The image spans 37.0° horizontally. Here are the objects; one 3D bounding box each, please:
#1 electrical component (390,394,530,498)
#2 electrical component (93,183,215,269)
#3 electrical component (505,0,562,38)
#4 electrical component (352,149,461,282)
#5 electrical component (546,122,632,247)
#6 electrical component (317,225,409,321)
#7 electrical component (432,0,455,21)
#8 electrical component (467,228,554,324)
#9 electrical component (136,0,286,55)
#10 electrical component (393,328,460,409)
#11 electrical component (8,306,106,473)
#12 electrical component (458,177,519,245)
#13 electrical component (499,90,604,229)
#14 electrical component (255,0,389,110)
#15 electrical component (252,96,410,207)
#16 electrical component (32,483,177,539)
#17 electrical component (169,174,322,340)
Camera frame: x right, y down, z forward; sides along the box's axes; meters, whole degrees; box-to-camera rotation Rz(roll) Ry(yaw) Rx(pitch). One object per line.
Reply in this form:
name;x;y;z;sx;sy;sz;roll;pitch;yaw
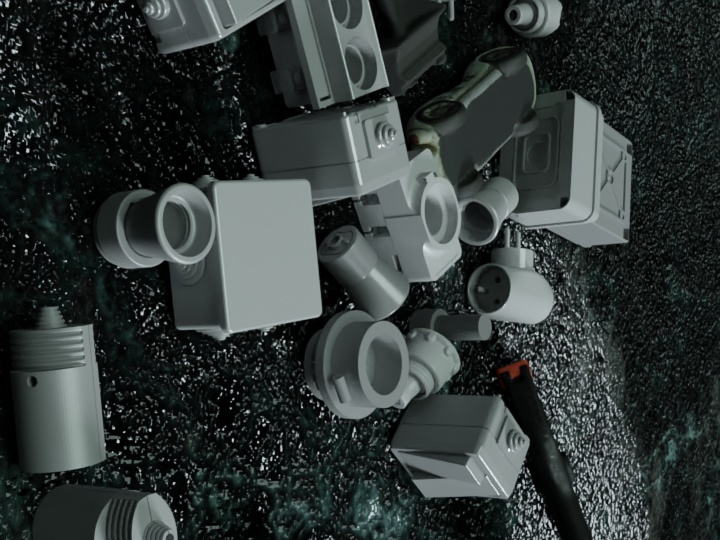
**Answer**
electrical component;0.080;0.135;0.812;0.061;0.096;0.061;55;47;-34
electrical component;-0.116;-0.024;0.602;0.045;0.055;0.045;7;81;-53
electrical component;0.155;-0.235;0.988;0.062;0.043;0.043;-19;102;-51
electrical component;0.038;-0.040;0.805;0.050;0.056;0.089;-41;119;-47
electrical component;0.218;-0.087;1.047;0.109;0.056;0.108;19;72;-51
electrical component;0.000;0.000;0.765;0.065;0.044;0.044;49;50;-32
electrical component;0.068;-0.243;0.873;0.077;0.044;0.079;3;84;-53
electrical component;0.131;0.004;0.934;0.077;0.044;0.079;14;76;-52
electrical component;-0.091;-0.173;0.642;0.096;0.061;0.061;-45;122;-45
electrical component;0.043;0.078;0.813;0.062;0.048;0.048;-48;124;-36
electrical component;-0.156;0.059;0.551;0.043;0.043;0.081;-7;93;-53
electrical component;0.109;-0.053;0.914;0.065;0.044;0.044;-42;119;-52
electrical component;0.174;-0.098;0.972;0.057;0.078;0.113;18;73;-48
electrical component;-0.032;-0.173;0.719;0.079;0.063;0.121;-31;112;-49
electrical component;-0.013;-0.075;0.708;0.062;0.096;0.061;-28;110;-50
electrical component;-0.126;0.134;0.553;0.043;0.081;0.043;6;82;-53
electrical component;-0.073;-0.009;0.663;0.100;0.048;0.099;-8;93;-53
